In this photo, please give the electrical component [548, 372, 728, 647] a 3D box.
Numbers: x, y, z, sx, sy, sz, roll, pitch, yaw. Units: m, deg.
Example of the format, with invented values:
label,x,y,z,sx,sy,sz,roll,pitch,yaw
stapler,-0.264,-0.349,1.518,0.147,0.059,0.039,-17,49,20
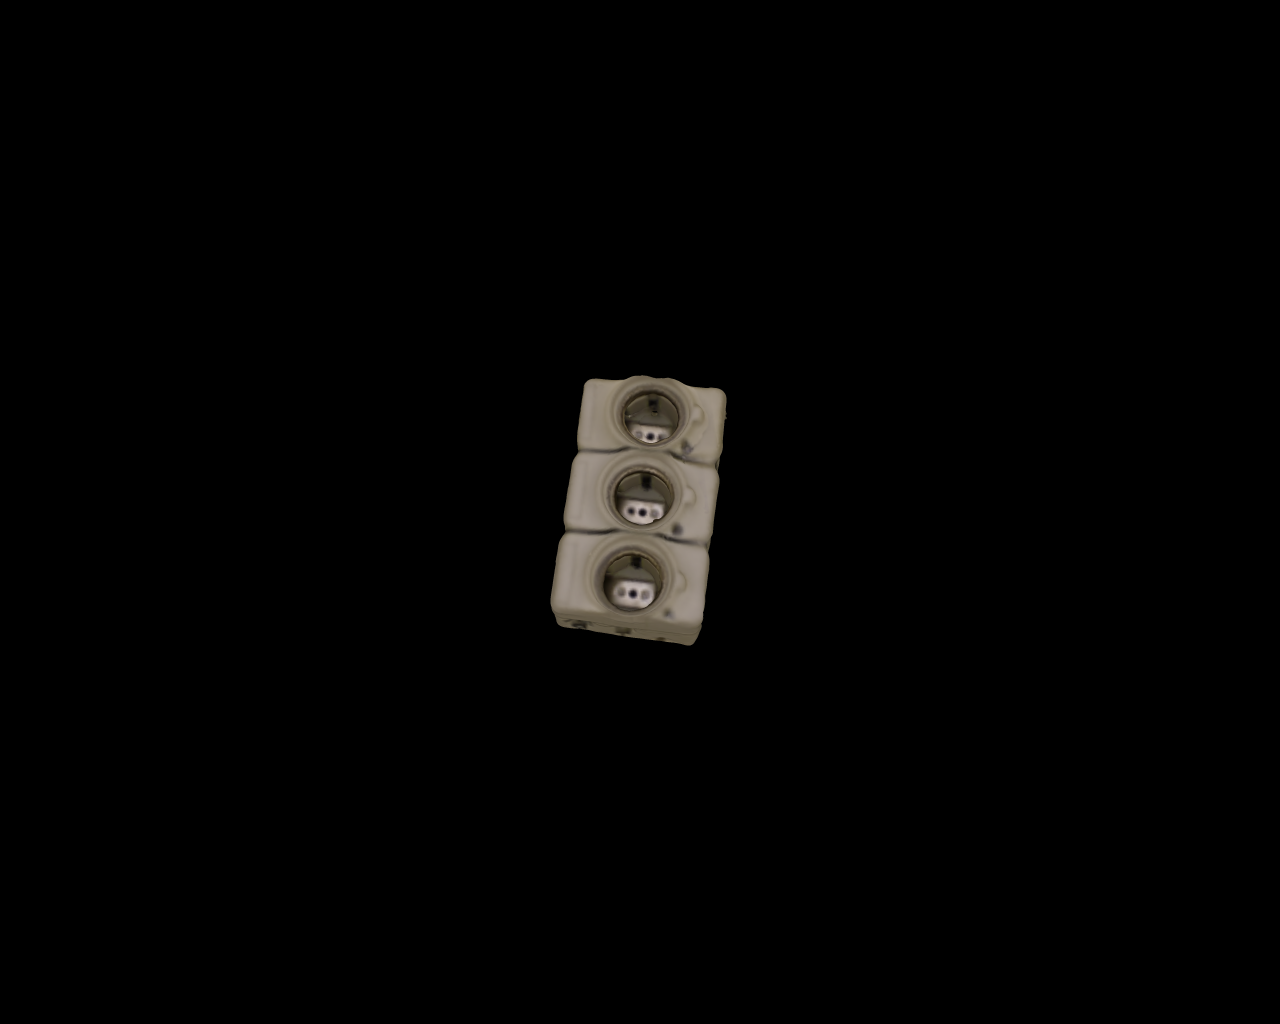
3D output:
label,x,y,z,sx,sy,sz,roll,pitch,yaw
electrical component,0.001,-0.003,0.650,0.089,0.150,0.061,7,-19,2
